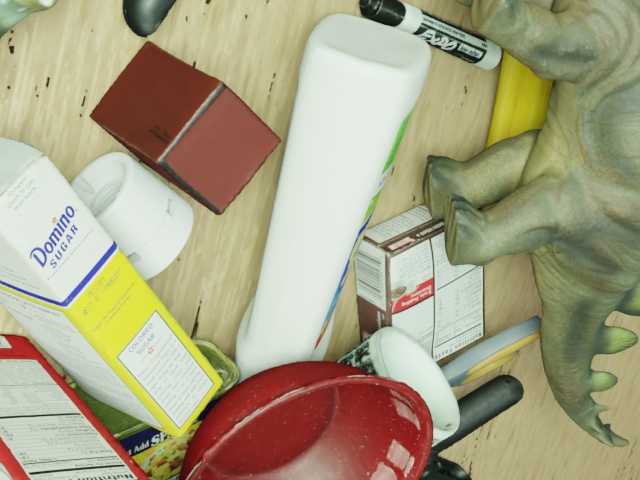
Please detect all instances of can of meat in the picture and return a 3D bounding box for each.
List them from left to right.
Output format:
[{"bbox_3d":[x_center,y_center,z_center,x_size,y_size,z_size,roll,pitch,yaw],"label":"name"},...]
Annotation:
[{"bbox_3d":[-0.097,0.118,0.629,0.101,0.058,0.084,-20,126,-30],"label":"can of meat"}]

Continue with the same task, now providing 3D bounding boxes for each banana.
[{"bbox_3d":[0.128,-0.076,0.713,0.069,0.037,0.198,-43,149,-38],"label":"banana"}]

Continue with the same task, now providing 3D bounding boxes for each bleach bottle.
[{"bbox_3d":[-0.004,0.001,0.631,0.102,0.068,0.251,-65,173,-65],"label":"bleach bottle"}]

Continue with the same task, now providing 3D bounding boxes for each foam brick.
[{"bbox_3d":[-0.070,-0.058,0.546,0.053,0.078,0.051,-52,135,-4],"label":"foam brick"}]

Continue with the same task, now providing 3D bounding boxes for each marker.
[{"bbox_3d":[0.069,-0.130,0.663,0.120,0.020,0.020,12,104,-42],"label":"marker"}]

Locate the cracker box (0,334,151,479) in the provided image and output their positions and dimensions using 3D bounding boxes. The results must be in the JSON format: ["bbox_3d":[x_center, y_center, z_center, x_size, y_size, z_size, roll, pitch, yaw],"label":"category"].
[{"bbox_3d":[-0.141,0.162,0.505,0.071,0.214,0.164,3,110,-39],"label":"cracker box"}]

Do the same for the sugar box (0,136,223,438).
[{"bbox_3d":[-0.127,0.022,0.528,0.048,0.093,0.176,-51,136,-26],"label":"sugar box"}]

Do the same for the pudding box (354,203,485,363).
[{"bbox_3d":[0.071,0.034,0.737,0.089,0.039,0.113,-25,128,-29],"label":"pudding box"}]

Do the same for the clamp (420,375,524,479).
[{"bbox_3d":[0.077,0.151,0.792,0.171,0.039,0.120,0,122,-42],"label":"clamp"}]

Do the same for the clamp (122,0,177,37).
[{"bbox_3d":[-0.031,-0.200,0.522,0.164,0.036,0.210,-25,134,-28],"label":"clamp"}]

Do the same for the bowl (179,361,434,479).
[{"bbox_3d":[-0.018,0.122,0.606,0.162,0.055,0.162,-16,132,-20],"label":"bowl"}]

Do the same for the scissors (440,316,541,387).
[{"bbox_3d":[0.076,0.111,0.789,0.201,0.016,0.096,-28,162,-1],"label":"scissors"}]
